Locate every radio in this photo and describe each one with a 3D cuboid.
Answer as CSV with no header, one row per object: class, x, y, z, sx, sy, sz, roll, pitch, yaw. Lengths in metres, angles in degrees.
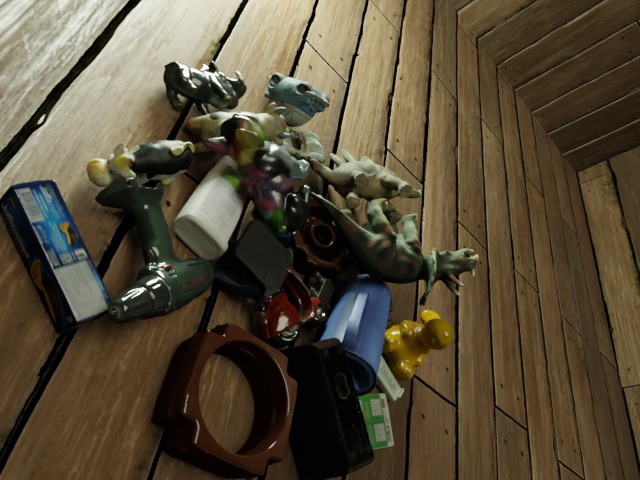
radio,0.001,0.290,0.935,0.073,0.131,0.229,-3,72,-49

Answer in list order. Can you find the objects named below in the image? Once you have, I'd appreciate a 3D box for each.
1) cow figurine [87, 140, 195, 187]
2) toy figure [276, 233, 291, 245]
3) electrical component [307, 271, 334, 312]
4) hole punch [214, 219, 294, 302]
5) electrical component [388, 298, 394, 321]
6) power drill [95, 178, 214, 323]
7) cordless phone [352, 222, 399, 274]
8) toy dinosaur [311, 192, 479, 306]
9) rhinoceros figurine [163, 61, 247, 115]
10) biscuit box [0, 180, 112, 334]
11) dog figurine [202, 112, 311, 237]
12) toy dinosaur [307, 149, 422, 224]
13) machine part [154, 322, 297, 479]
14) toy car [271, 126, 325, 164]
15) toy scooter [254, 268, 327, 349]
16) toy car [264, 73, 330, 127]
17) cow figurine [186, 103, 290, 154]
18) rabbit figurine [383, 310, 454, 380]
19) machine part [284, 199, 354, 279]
cow figurine,-0.285,-0.124,0.871,0.167,0.098,0.068,-24,95,-53
toy figure,-0.091,-0.065,1.092,0.057,0.064,0.154,20,51,-50
electrical component,0.005,0.110,1.116,0.093,0.021,0.063,51,54,-40
hole punch,-0.122,0.045,0.961,0.115,0.092,0.142,46,33,-17
electrical component,0.139,0.150,1.257,0.078,0.045,0.102,-6,69,-21
power drill,-0.257,0.013,0.804,0.207,0.086,0.232,60,20,10
cordless phone,0.097,0.014,1.269,0.184,0.088,0.146,12,59,-24
toy dinosaur,0.140,0.027,1.123,0.405,0.131,0.192,13,47,-28
rhinoceros figurine,-0.227,-0.304,1.075,0.190,0.073,0.112,-4,62,-49
biscuit box,-0.358,0.021,0.727,0.059,0.063,0.202,-24,88,-52
dog figurine,-0.112,-0.119,0.961,0.219,0.109,0.191,30,53,-57
toy dinosaur,0.133,-0.137,1.306,0.471,0.105,0.199,15,26,-43
machine part,-0.140,0.248,0.832,0.200,0.087,0.201,38,42,-30
toy car,-0.058,-0.219,1.228,0.201,0.056,0.073,7,63,-47
toy scooter,-0.065,0.120,1.007,0.184,0.075,0.135,-22,86,-56
toy car,-0.060,-0.312,1.237,0.109,0.162,0.103,17,101,-52
cow figurine,-0.147,-0.220,1.058,0.195,0.127,0.085,-19,105,-52
rabbit figurine,0.233,0.227,1.215,0.162,0.173,0.122,-21,82,-49
machine part,-0.002,-0.003,1.150,0.179,0.056,0.179,19,56,-30
